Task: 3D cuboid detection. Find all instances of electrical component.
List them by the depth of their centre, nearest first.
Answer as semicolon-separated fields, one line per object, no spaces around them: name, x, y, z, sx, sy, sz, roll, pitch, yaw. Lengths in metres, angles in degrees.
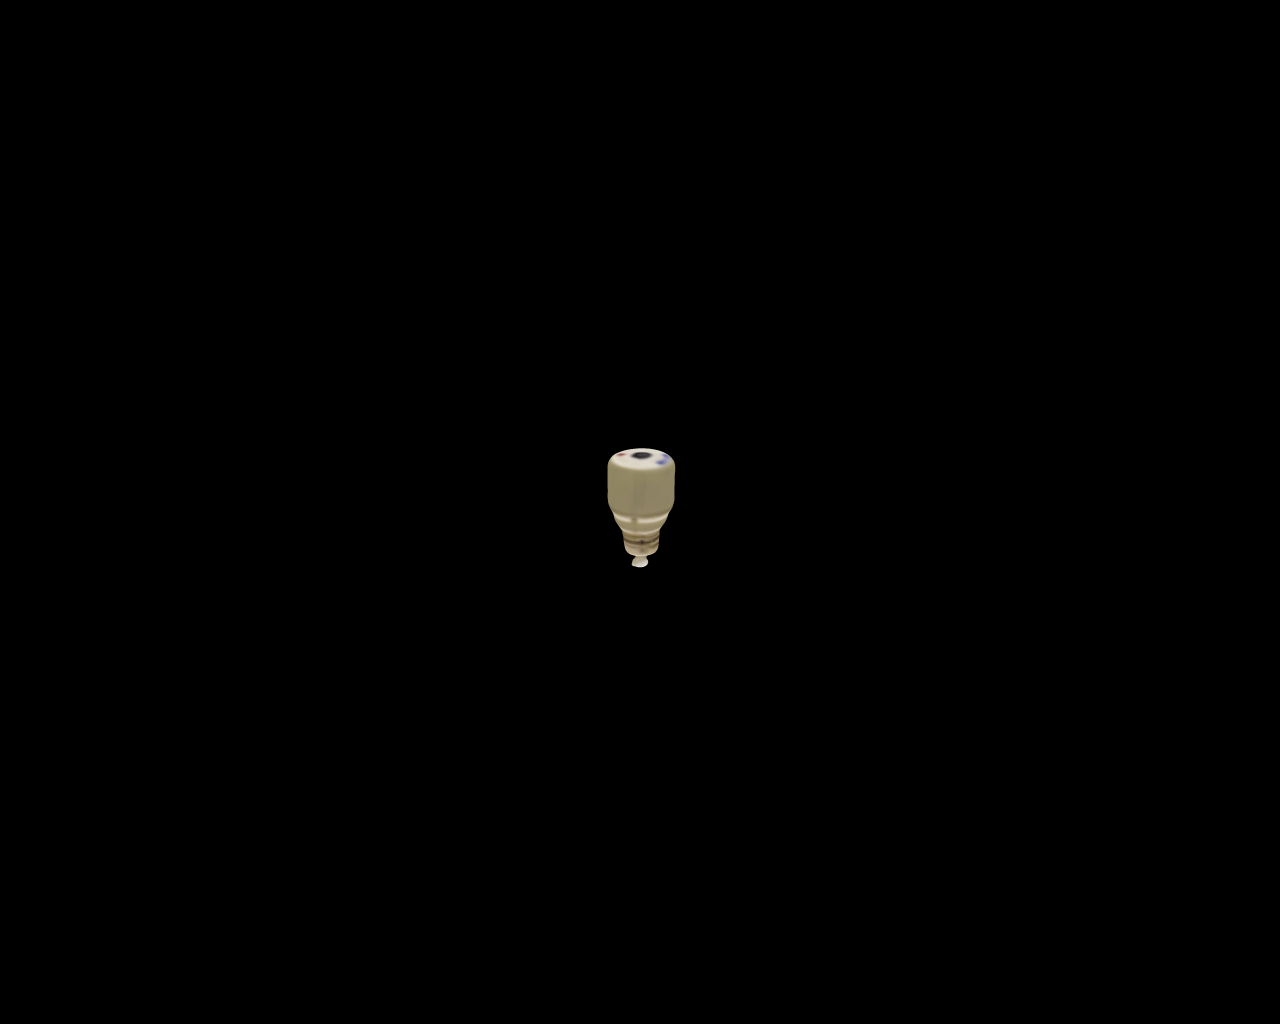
electrical component;0.001;-0.003;0.650;0.040;0.078;0.040;0;22;0
